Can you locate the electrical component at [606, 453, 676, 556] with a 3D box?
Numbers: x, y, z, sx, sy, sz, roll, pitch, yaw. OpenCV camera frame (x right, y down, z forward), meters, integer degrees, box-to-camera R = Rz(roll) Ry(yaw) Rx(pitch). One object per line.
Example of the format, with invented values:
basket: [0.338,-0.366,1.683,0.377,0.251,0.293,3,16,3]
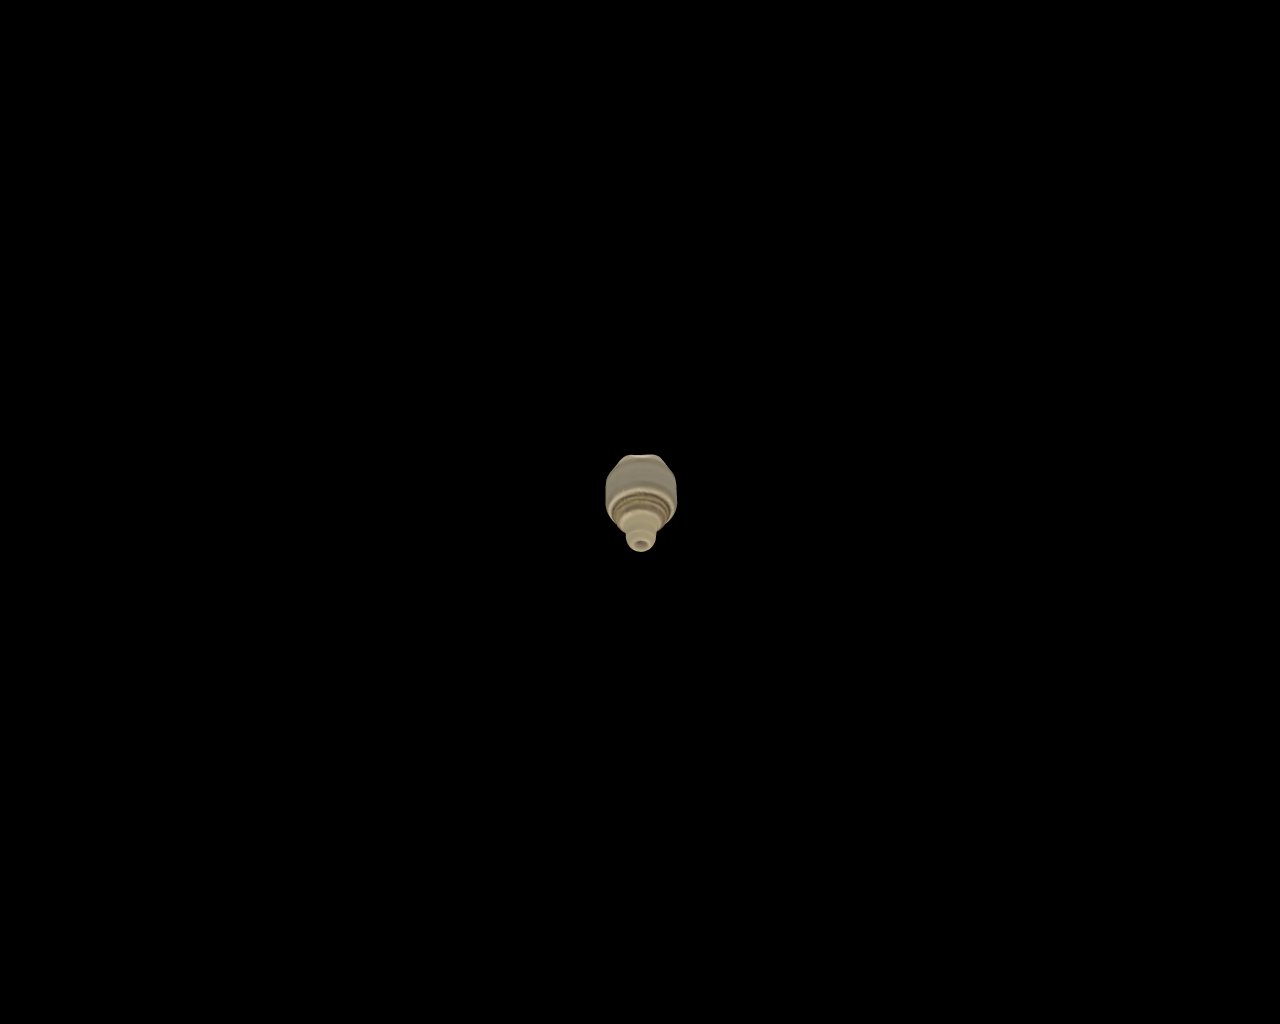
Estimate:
electrical component: [0.001,-0.003,0.650,0.043,0.062,0.043,0,-42,0]
